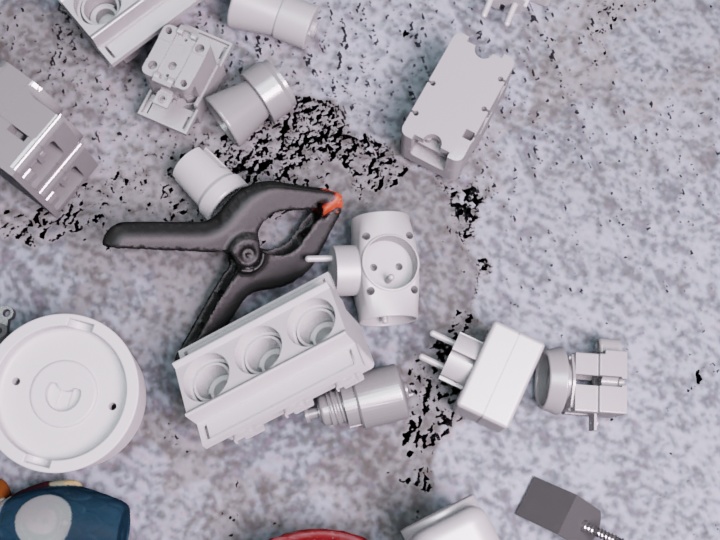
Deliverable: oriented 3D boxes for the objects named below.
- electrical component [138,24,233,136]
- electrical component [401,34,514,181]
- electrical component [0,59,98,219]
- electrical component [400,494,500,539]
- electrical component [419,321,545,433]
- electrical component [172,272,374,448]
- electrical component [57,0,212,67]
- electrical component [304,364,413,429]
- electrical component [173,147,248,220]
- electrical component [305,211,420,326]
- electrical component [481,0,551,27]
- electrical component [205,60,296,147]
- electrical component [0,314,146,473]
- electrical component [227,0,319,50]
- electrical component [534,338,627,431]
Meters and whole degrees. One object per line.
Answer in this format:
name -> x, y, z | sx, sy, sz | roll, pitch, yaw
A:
electrical component -> -0.133, -0.148, 0.808 | 0.042, 0.064, 0.081 | 23, 78, 5
electrical component -> 0.071, -0.119, 0.801 | 0.050, 0.055, 0.089 | 28, 79, 7
electrical component -> -0.287, -0.128, 0.784 | 0.186, 0.105, 0.060 | 36, 80, 8
electrical component -> 0.064, 0.187, 0.711 | 0.054, 0.095, 0.059 | -26, 78, -5
electrical component -> 0.080, 0.069, 0.763 | 0.077, 0.047, 0.065 | 25, 79, 6
electrical component -> -0.057, 0.066, 0.739 | 0.121, 0.063, 0.078 | -28, 54, 8
electrical component -> -0.161, -0.215, 0.823 | 0.121, 0.063, 0.078 | -39, 80, -7
electrical component -> -0.001, 0.093, 0.762 | 0.078, 0.040, 0.040 | -14, 77, -2
electrical component -> -0.112, -0.064, 0.801 | 0.040, 0.040, 0.046 | -42, 75, -8
electrical component -> 0.000, 0.000, 0.777 | 0.079, 0.044, 0.077 | -2, 77, -12
electrical component -> 0.117, -0.224, 0.829 | 0.066, 0.047, 0.076 | 22, 79, 6
electrical component -> -0.082, -0.126, 0.811 | 0.055, 0.045, 0.045 | -36, 79, -7
electrical component -> -0.203, 0.089, 0.756 | 0.108, 0.060, 0.108 | 0, 77, 1
electrical component -> -0.065, -0.197, 0.830 | 0.065, 0.044, 0.044 | 21, 78, 1
electrical component -> 0.156, 0.080, 0.761 | 0.055, 0.048, 0.066 | 5, 77, -6
